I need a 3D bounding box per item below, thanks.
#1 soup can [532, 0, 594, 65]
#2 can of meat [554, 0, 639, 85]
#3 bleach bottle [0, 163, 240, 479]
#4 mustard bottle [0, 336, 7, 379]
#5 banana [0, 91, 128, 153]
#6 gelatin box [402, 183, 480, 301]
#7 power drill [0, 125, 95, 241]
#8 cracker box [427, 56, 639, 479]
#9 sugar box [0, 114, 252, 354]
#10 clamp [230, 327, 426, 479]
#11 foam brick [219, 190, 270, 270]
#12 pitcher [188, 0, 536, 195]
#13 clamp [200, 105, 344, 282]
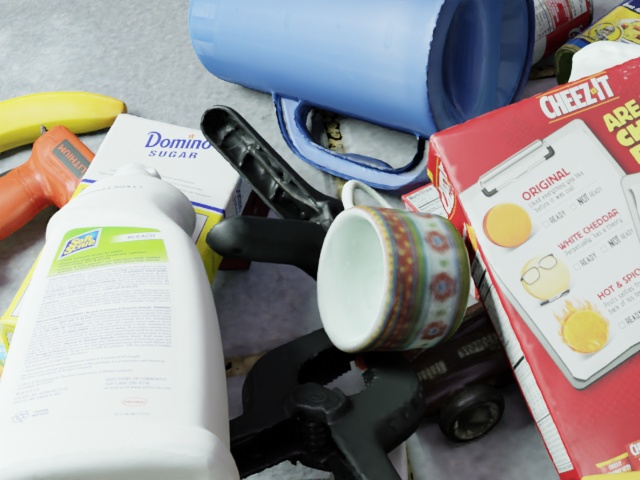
[{"bbox_3d":[0.151,-0.166,0.825,0.102,0.068,0.069,-32,49,-22],"label":"soup can"},{"bbox_3d":[0.235,-0.128,0.779,0.083,0.057,0.102,-37,50,-20],"label":"can of meat"},{"bbox_3d":[-0.087,0.036,0.500,0.102,0.068,0.251,-4,33,-2],"label":"bleach bottle"},{"bbox_3d":[-0.161,0.100,0.605,0.096,0.058,0.191,-4,44,6],"label":"mustard bottle"},{"bbox_3d":[-0.246,-0.074,0.815,0.197,0.037,0.070,-31,67,-20],"label":"banana"},{"bbox_3d":[0.107,-0.010,0.698,0.073,0.030,0.089,-26,46,-16],"label":"gelatin box"},{"bbox_3d":[-0.219,0.007,0.709,0.187,0.057,0.185,-30,48,-21],"label":"power drill"},{"bbox_3d":[0.171,0.021,0.557,0.164,0.072,0.214,-21,74,-3],"label":"cracker box"},{"bbox_3d":[-0.106,0.004,0.625,0.093,0.048,0.176,13,47,8],"label":"sugar box"},{"bbox_3d":[0.006,0.096,0.517,0.165,0.036,0.209,11,25,21],"label":"clamp"},{"bbox_3d":[-0.067,-0.025,0.723,0.051,0.053,0.078,5,46,12],"label":"foam brick"},{"bbox_3d":[0.018,-0.141,0.773,0.243,0.145,0.149,17,47,37],"label":"pitcher"},{"bbox_3d":[-0.004,0.001,0.617,0.039,0.171,0.120,-41,26,32],"label":"clamp"}]
